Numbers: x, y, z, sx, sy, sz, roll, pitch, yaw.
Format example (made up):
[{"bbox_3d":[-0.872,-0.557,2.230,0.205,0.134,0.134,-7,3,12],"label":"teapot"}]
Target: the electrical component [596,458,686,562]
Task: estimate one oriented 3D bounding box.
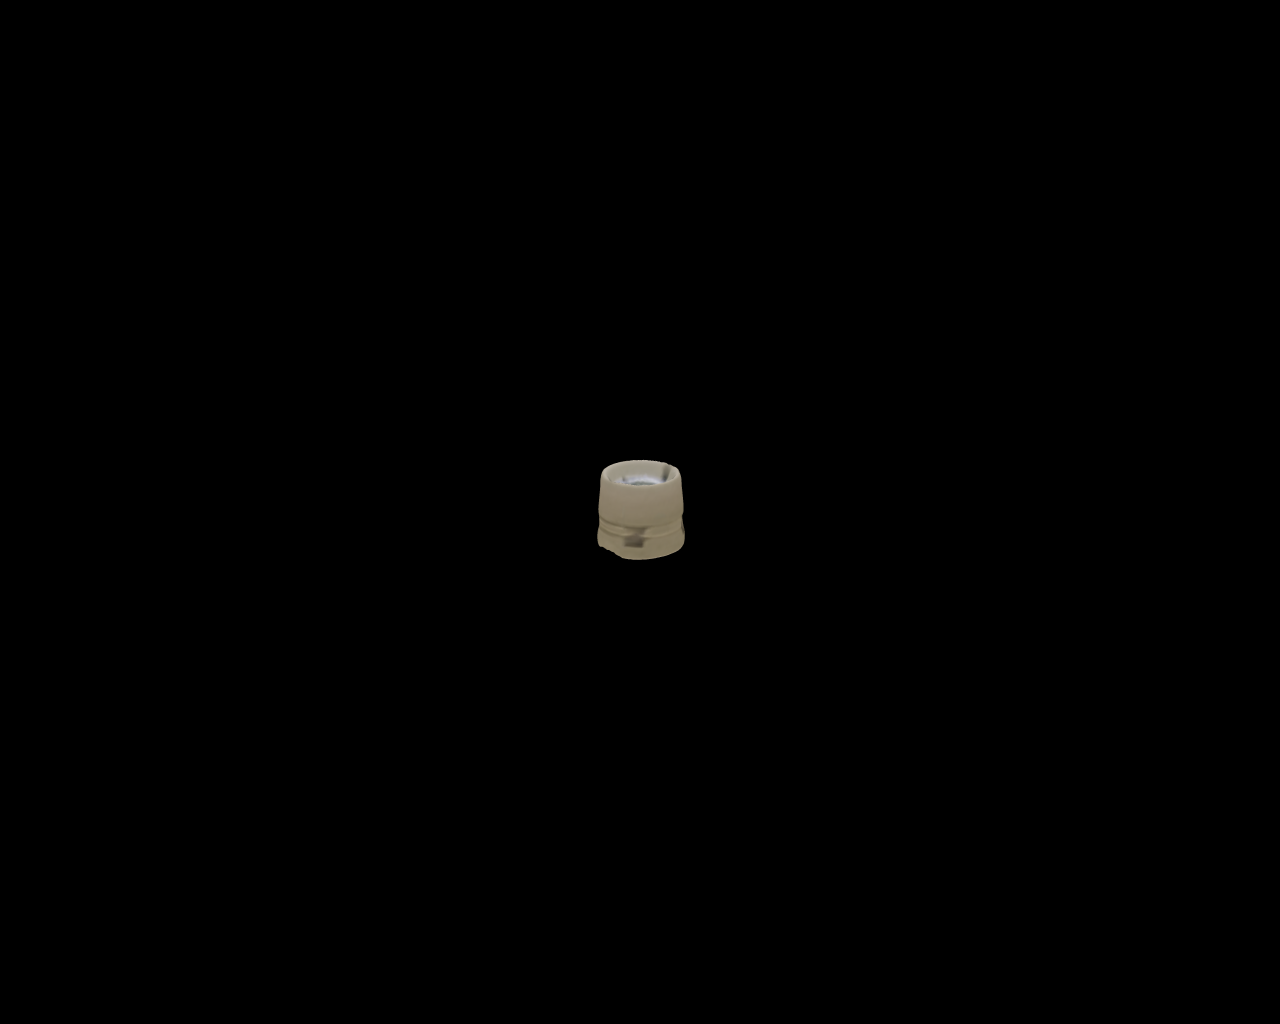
[{"bbox_3d":[0.001,-0.003,0.650,0.055,0.047,0.055,0,22,0],"label":"electrical component"}]
